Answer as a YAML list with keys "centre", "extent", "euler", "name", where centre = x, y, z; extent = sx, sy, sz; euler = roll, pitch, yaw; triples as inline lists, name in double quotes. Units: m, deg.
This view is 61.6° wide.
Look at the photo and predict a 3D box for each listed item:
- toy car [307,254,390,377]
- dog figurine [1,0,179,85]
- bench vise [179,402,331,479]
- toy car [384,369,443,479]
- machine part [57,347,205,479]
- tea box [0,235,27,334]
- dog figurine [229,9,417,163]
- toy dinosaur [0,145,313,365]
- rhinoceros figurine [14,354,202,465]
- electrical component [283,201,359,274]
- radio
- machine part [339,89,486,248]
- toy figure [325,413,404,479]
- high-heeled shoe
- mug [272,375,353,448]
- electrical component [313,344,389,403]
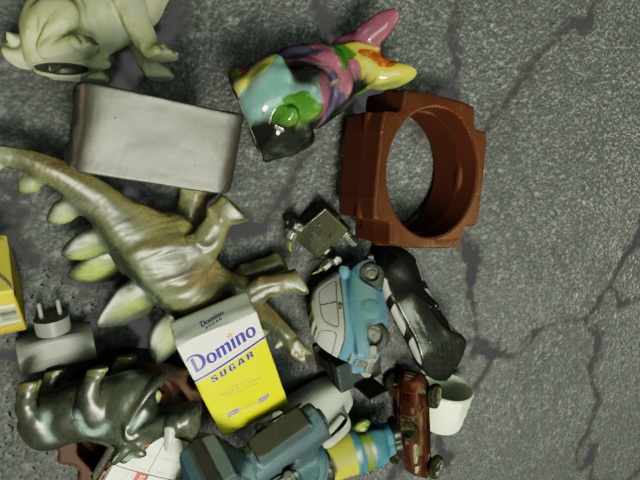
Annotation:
- centre: [0.034, 0.101, 0.729]
  extent: [0.103, 0.162, 0.109]
  euler: [3, 145, -4]
  name: "toy car"
- centre: [-0.221, -0.259, 0.522]
  extent: [0.172, 0.121, 0.190]
  euler: [-8, 94, -29]
  name: "dog figurine"
- centre: [-0.076, 0.312, 0.665]
  extent: [0.224, 0.129, 0.240]
  euler: [-39, 139, -27]
  name: "bench vise"
- centre: [0.150, 0.302, 0.866]
  extent: [0.053, 0.089, 0.201]
  euler: [-29, 121, -52]
  name: "toy car"
- centre: [-0.232, 0.216, 0.663]
  extent: [0.179, 0.056, 0.179]
  euler: [-7, 106, -26]
  name: "machine part"
- centre: [-0.380, 0.057, 0.507]
  extent: [0.169, 0.068, 0.098]
  euler: [-8, 151, -26]
  name: "tea box"
- centre: [0.010, -0.183, 0.614]
  extent: [0.219, 0.192, 0.108]
  euler: [-26, 109, -3]
  name: "dog figurine"
- centre: [-0.170, 0.024, 0.614]
  extent: [0.198, 0.105, 0.470]
  euler: [-47, 119, -7]
  name: "toy dinosaur"
- centre: [-0.222, 0.181, 0.563]
  extent: [0.190, 0.073, 0.112]
  euler: [-4, 86, 1]
  name: "rhinoceros figurine"
- centre: [-0.002, -0.003, 0.721]
  extent: [0.078, 0.045, 0.102]
  euler: [-35, 122, 10]
  name: "electrical component"
- centre: [-0.166, -0.102, 0.510]
  extent: [0.131, 0.230, 0.073]
  euler: [8, 99, -25]
  name: "radio"
- centre: [0.127, -0.092, 0.732]
  extent: [0.201, 0.087, 0.200]
  euler: [1, 96, -37]
  name: "machine part"
- centre: [0.039, 0.317, 0.808]
  extent: [0.180, 0.089, 0.082]
  euler: [-12, 69, -11]
  name: "toy figure"
- centre: [0.141, 0.114, 0.820]
  extent: [0.086, 0.145, 0.248]
  euler: [-32, 135, -14]
  name: "high-heeled shoe"
- centre: [0.001, 0.246, 0.771]
  extent: [0.107, 0.110, 0.080]
  euler: [-33, 114, -31]
  name: "mug"
- centre: [0.048, 0.180, 0.765]
  extent: [0.075, 0.119, 0.047]
  euler: [-19, 113, -20]
  name: "electrical component"
